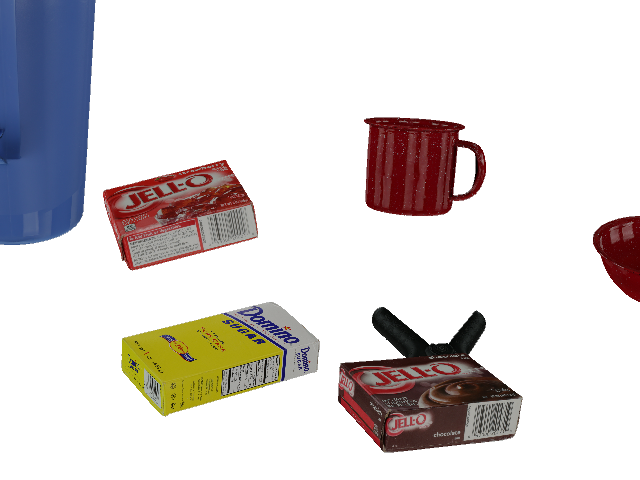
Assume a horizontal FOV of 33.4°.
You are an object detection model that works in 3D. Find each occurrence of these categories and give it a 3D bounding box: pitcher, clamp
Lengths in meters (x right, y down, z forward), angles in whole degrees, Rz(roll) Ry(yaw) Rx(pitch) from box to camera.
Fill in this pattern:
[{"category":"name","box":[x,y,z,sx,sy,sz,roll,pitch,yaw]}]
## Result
[{"category":"pitcher","box":[-0.238,-0.119,0.814,0.145,0.243,0.148,25,32,35]},{"category":"clamp","box":[0.128,0.119,1.075,0.120,0.039,0.171,-7,35,-9]}]

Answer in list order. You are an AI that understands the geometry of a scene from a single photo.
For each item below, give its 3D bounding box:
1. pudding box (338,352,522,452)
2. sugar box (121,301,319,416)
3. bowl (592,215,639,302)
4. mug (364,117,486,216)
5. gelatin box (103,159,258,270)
[{"category":"pudding box","box":[0.080,0.120,0.805,0.113,0.039,0.090,0,17,-22]},{"category":"sugar box","box":[-0.098,0.113,1.061,0.175,0.048,0.093,-15,33,-31]},{"category":"bowl","box":[0.375,0.029,1.159,0.162,0.055,0.162,0,26,0]},{"category":"mug","box":[0.095,-0.067,0.984,0.117,0.081,0.093,8,12,21]},{"category":"gelatin box","box":[-0.094,-0.019,0.705,0.089,0.030,0.073,-15,30,-13]}]
